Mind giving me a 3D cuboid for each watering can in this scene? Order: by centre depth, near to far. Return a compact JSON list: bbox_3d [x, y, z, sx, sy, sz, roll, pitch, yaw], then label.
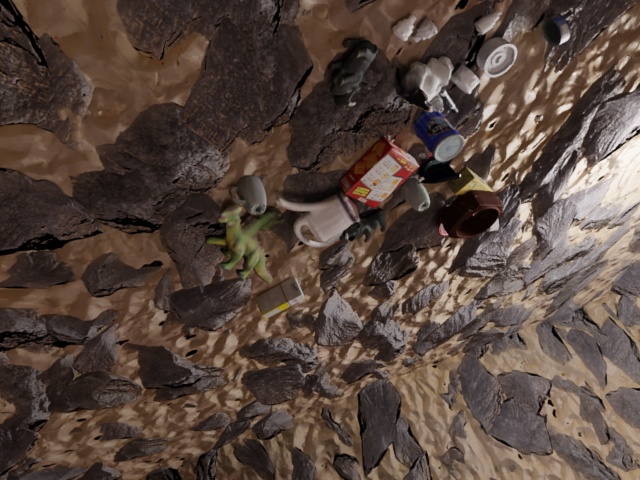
[{"bbox_3d":[0.005,-0.085,1.696,0.224,0.106,0.341,-32,145,4],"label":"watering can"}]

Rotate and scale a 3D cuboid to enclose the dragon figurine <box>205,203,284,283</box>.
[{"bbox_3d":[-0.209,-0.001,1.676,0.241,0.124,0.405,-44,143,9],"label":"dragon figurine"}]

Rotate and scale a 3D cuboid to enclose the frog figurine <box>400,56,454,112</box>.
[{"bbox_3d":[0.302,-0.459,1.459,0.136,0.123,0.161,33,78,-41],"label":"frog figurine"}]
